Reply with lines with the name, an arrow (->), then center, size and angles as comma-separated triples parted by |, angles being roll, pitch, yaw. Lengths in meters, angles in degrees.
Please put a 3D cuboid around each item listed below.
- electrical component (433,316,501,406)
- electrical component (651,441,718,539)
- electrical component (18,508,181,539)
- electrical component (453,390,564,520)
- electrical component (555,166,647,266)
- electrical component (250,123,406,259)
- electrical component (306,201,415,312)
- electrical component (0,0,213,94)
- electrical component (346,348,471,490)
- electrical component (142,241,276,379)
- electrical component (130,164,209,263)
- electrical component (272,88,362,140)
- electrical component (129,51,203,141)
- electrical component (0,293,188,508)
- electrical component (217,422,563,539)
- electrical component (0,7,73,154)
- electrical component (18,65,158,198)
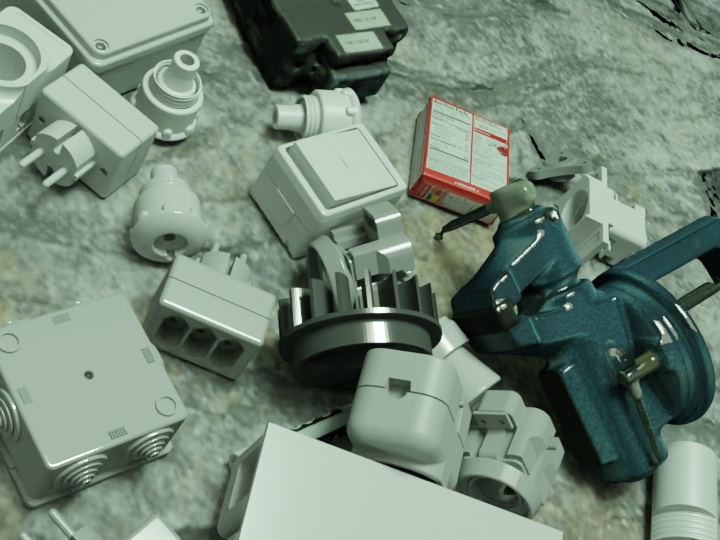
electrical component -> 0.059, 0.064, 0.711 | 0.045, 0.045, 0.055 | -29, 75, -40
electrical component -> 0.222, 0.163, 0.736 | 0.043, 0.043, 0.081 | 26, 49, -12
electrical component -> -0.137, 0.152, 0.533 | 0.075, 0.047, 0.083 | 46, 48, 7
electrical component -> 0.091, 0.123, 0.675 | 0.057, 0.058, 0.078 | -59, 134, -40
electrical component -> 0.195, -0.037, 0.864 | 0.064, 0.042, 0.081 | 23, 50, -16
electrical component -> -0.015, -0.060, 0.745 | 0.096, 0.061, 0.061 | -22, 71, -39
electrical component -> 0.000, 0.000, 0.708 | 0.057, 0.078, 0.058 | -17, 30, -16
electrical component -> -0.178, -0.180, 0.740 | 0.108, 0.056, 0.109 | 48, 48, 9
electrical component -> 0.029, 0.093, 0.625 | 0.054, 0.095, 0.059 | 7, 63, 18
electrical component -> -0.089, 0.015, 0.659 | 0.066, 0.047, 0.076 | 24, 49, -13
electrical component -> -0.122, -0.039, 0.681 | 0.048, 0.048, 0.062 | 8, 48, -25
electrical component -> -0.033, -0.110, 0.784 | 0.062, 0.048, 0.048 | 0, 58, -22
electrical component -> -0.126, -0.121, 0.724 | 0.048, 0.062, 0.048 | 15, 52, -20
electrical component -> -0.153, 0.067, 0.584 | 0.100, 0.048, 0.099 | -18, 68, -38
electrical component -> 0.012, 0.171, 0.589 | 0.186, 0.060, 0.105 | 23, 55, -15
electrical component -> -0.268, -0.100, 0.629 | 0.105, 0.060, 0.186 | 36, 48, -3
electrical component -> -0.179, -0.078, 0.673 | 0.066, 0.047, 0.076 | 40, 47, 1
